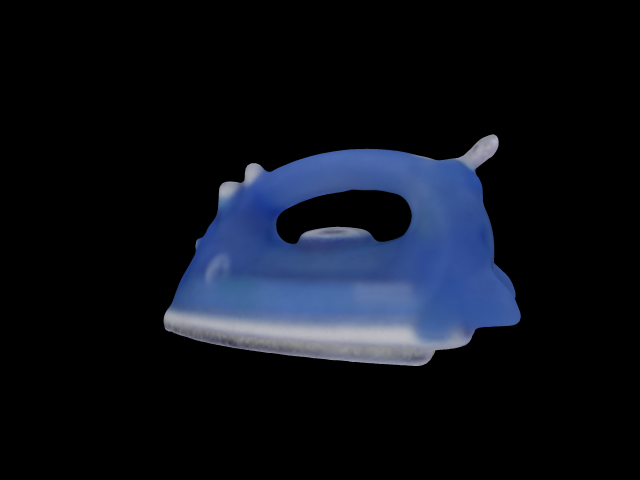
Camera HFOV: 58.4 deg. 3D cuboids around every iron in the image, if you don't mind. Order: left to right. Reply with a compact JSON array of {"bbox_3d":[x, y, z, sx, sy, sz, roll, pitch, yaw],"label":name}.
[{"bbox_3d":[0.004,0.001,0.400,0.257,0.141,0.119,1,4,16],"label":"iron"}]
